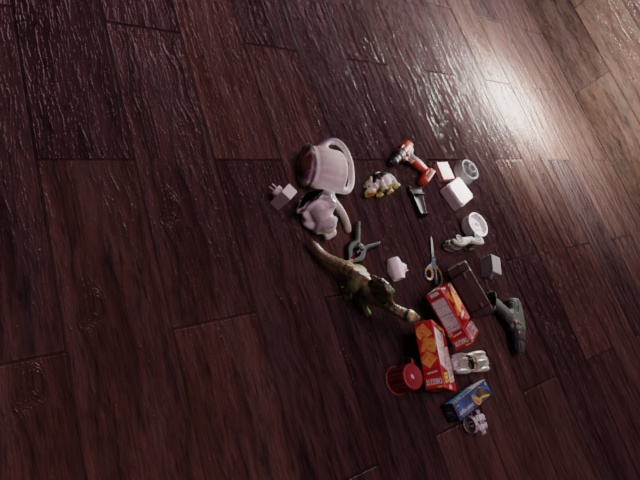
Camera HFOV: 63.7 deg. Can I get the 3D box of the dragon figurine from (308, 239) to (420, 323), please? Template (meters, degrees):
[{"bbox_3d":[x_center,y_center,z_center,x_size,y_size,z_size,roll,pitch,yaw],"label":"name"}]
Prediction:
[{"bbox_3d":[0.145,0.128,1.588,0.407,0.241,0.124,41,69,-13],"label":"dragon figurine"}]

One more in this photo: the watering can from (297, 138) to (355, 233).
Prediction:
[{"bbox_3d":[0.028,-0.203,1.788,0.224,0.103,0.353,9,70,-30],"label":"watering can"}]

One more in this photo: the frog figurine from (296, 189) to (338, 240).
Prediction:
[{"bbox_3d":[0.005,-0.086,1.699,0.138,0.124,0.157,-46,117,-9],"label":"frog figurine"}]
